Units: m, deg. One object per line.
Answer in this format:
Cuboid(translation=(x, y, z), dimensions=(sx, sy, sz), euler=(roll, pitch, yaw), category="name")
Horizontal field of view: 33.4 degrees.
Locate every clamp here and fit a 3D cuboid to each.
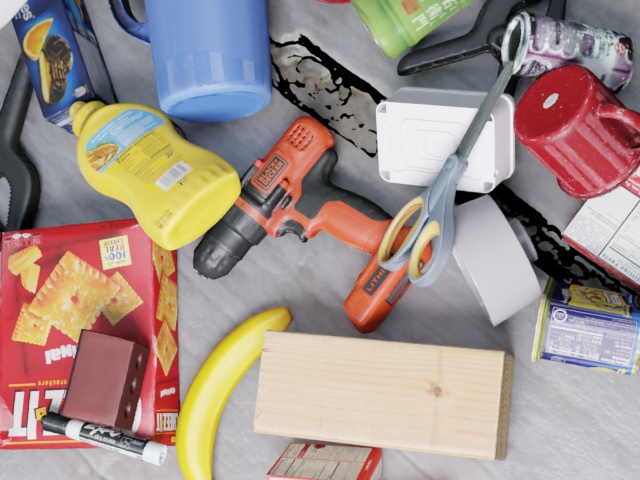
Cuboid(translation=(-0.335, -0.086, 1.103), dimensions=(0.164, 0.036, 0.210), euler=(-29, 75, 9), category="clamp")
Cuboid(translation=(0.170, -0.166, 0.974), dimensions=(0.171, 0.039, 0.120), euler=(-38, 89, 5), category="clamp")

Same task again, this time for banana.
Cuboid(translation=(-0.089, 0.147, 0.993), dimensions=(0.069, 0.037, 0.198), euler=(20, 87, 1), category="banana")

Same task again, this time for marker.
Cuboid(translation=(-0.195, 0.176, 0.954), dimensions=(0.121, 0.020, 0.020), euler=(13, 84, 14), category="marker")

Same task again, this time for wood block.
Cuboid(translation=(0.057, 0.134, 0.924), dimensions=(0.206, 0.090, 0.091), euler=(4, 80, 17), category="wood block")

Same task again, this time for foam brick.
Cuboid(translation=(-0.187, 0.124, 0.938), dimensions=(0.051, 0.053, 0.078), euler=(9, 78, 11), category="foam brick")

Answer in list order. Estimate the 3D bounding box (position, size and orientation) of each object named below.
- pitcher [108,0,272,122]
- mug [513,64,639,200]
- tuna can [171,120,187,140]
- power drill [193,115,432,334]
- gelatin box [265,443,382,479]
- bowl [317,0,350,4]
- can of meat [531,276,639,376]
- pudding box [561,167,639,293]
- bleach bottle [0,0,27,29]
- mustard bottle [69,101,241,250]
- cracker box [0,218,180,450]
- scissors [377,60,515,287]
Cuboid(translation=(-0.121, -0.240, 1.028), dimensions=(0.144, 0.149, 0.243), euler=(-2, 80, -27), category="pitcher")
Cuboid(translation=(0.225, -0.093, 0.893), dimensions=(0.117, 0.081, 0.093), euler=(10, 68, 54), category="mug")
Cuboid(translation=(-0.175, -0.087, 1.060), dimensions=(0.086, 0.033, 0.086), euler=(-3, 79, 15), category="tuna can")
Cuboid(translation=(-0.006, 0.001, 0.983), dimensions=(0.188, 0.057, 0.184), euler=(39, 92, 19), category="power drill")
Cuboid(translation=(0.004, 0.207, 0.932), dimensions=(0.089, 0.073, 0.030), euler=(0, 103, 16), category="gelatin box")
Cuboid(translation=(0.016, -0.306, 0.990), dimensions=(0.161, 0.055, 0.162), euler=(3, 81, -21), category="bowl")
Cuboid(translation=(0.224, 0.071, 0.881), dimensions=(0.084, 0.102, 0.057), euler=(9, 102, 15), category="can of meat")
Cuboid(translation=(0.276, -0.021, 0.917), dimensions=(0.090, 0.039, 0.113), euler=(38, 94, 18), category="pudding box")
Cuboid(translation=(-0.310, -0.265, 1.046), dimensions=(0.103, 0.068, 0.251), euler=(38, 96, 42), category="bleach bottle")
Cuboid(translation=(-0.170, -0.076, 0.997), dimensions=(0.192, 0.058, 0.096), euler=(38, 70, 26), category="mustard bottle")
Cuboid(translation=(-0.221, 0.091, 1.020), dimensions=(0.164, 0.072, 0.214), euler=(-4, 79, 15), category="cracker box")
Cuboid(translation=(0.112, -0.044, 0.869), dimensions=(0.202, 0.016, 0.096), euler=(-54, 33, 23), category="scissors")
